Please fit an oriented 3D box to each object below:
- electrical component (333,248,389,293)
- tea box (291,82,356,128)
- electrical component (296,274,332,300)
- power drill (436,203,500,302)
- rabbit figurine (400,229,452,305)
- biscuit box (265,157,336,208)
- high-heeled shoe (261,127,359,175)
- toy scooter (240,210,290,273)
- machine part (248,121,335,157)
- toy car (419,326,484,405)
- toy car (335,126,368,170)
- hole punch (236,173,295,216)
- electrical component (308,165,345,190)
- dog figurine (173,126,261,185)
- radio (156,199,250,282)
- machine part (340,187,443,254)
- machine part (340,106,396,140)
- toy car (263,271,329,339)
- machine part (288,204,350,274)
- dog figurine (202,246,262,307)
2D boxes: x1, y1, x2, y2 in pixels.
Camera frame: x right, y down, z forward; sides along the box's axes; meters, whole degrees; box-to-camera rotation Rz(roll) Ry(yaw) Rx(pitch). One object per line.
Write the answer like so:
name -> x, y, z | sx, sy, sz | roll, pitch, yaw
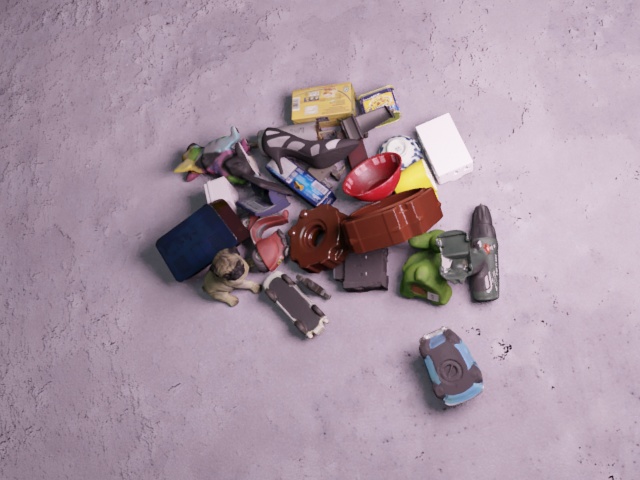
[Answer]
electrical component -> 0.100, 0.070, 1.318 | 0.134, 0.058, 0.115 | -5, 70, 14
tea box -> 0.011, -0.366, 1.477 | 0.170, 0.068, 0.098 | -2, 73, 14
electrical component -> -0.015, 0.116, 1.332 | 0.094, 0.063, 0.021 | 31, 83, 22
power drill -> 0.334, 0.022, 1.191 | 0.086, 0.207, 0.232 | -9, 81, 32
rabbit figurine -> 0.250, 0.040, 1.247 | 0.121, 0.158, 0.170 | 8, 60, 28
biscuit box -> -0.051, -0.152, 1.430 | 0.203, 0.062, 0.059 | 39, 86, 23
high-heeled shoe -> -0.029, -0.258, 1.391 | 0.249, 0.086, 0.145 | -17, 71, 8
toy scooter -> -0.127, -0.010, 1.403 | 0.135, 0.075, 0.184 | -27, 63, 3
machine part -> -0.081, -0.275, 1.470 | 0.243, 0.079, 0.079 | -6, 71, 15
toy car -> 0.282, 0.270, 1.174 | 0.109, 0.103, 0.161 | -29, 77, 9
toy car -> 0.099, -0.218, 1.413 | 0.089, 0.053, 0.202 | -16, 72, 3
hole punch -> -0.147, -0.112, 1.412 | 0.142, 0.115, 0.092 | 27, 103, 48
electrical component -> 0.017, -0.188, 1.432 | 0.102, 0.045, 0.078 | 38, 95, 24
dog figurine -> -0.294, -0.206, 1.499 | 0.219, 0.108, 0.191 | -25, 70, 12
radio -> -0.308, 0.001, 1.392 | 0.230, 0.073, 0.131 | -32, 93, 24
machine part -> 0.165, -0.049, 1.240 | 0.201, 0.201, 0.087 | -15, 101, 37
machine part -> 0.124, -0.305, 1.386 | 0.139, 0.039, 0.084 | -21, 69, 11
toy car -> -0.062, 0.159, 1.338 | 0.073, 0.056, 0.202 | -43, 68, -7
machine part -> -0.003, -0.004, 1.340 | 0.179, 0.056, 0.179 | -17, 62, 34
dog figurine -> -0.251, 0.085, 1.343 | 0.172, 0.190, 0.121 | -30, 67, 7
